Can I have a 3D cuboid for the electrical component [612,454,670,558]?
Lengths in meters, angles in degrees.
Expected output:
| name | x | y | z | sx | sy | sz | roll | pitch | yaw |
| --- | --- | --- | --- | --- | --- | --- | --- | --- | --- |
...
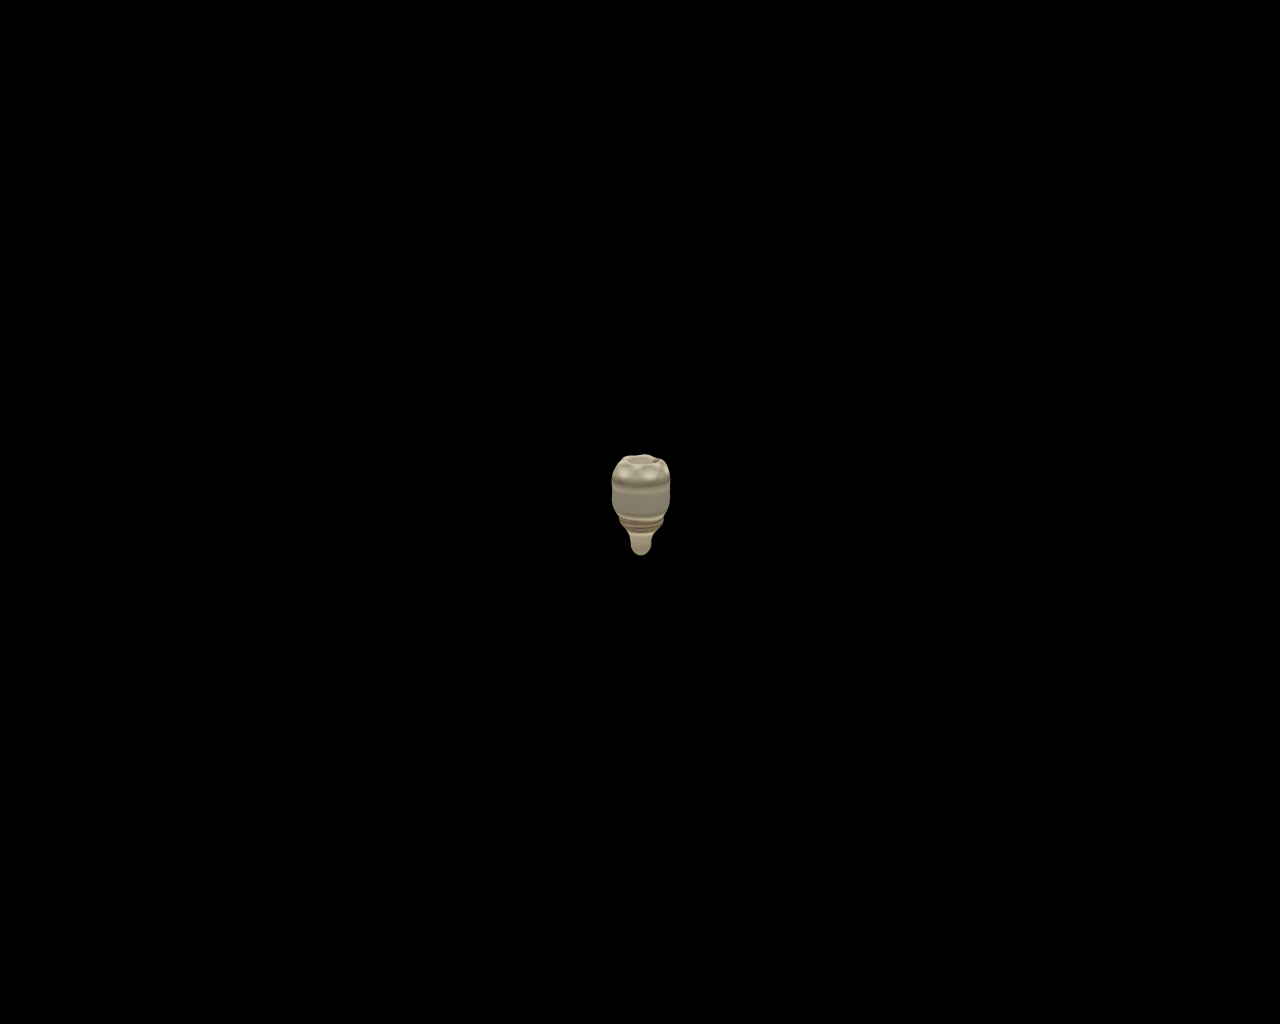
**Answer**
| name | x | y | z | sx | sy | sz | roll | pitch | yaw |
| --- | --- | --- | --- | --- | --- | --- | --- | --- | --- |
| electrical component | 0.001 | -0.003 | 0.650 | 0.035 | 0.061 | 0.035 | 0 | 18 | 0 |
